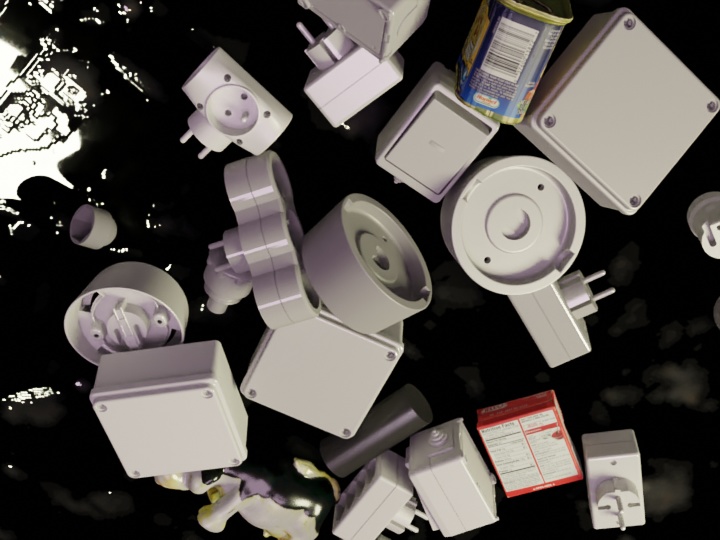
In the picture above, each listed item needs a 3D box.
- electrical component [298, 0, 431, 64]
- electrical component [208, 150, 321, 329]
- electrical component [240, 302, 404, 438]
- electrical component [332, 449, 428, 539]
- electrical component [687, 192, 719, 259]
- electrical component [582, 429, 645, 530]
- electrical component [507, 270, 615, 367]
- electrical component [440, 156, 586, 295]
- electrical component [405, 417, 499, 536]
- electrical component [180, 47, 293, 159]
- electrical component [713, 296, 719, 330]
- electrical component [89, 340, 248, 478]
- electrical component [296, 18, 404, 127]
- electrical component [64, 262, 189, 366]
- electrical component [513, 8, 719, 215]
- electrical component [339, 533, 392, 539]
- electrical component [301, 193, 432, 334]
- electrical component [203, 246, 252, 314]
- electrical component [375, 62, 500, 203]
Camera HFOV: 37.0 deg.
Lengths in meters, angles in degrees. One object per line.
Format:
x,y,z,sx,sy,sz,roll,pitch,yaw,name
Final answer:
0.001,-0.205,0.755,0.096,0.061,0.061,38,160,10,electrical component
-0.085,-0.019,0.857,0.074,0.052,0.138,-17,84,13,electrical component
-0.032,0.075,0.927,0.109,0.056,0.108,24,117,-8,electrical component
0.028,0.222,1.007,0.076,0.047,0.083,30,116,-12,electrical component
0.283,-0.035,0.851,0.040,0.046,0.040,2,120,4,electrical component
0.230,0.200,0.964,0.047,0.075,0.083,-7,117,8,electrical component
0.172,0.024,0.890,0.076,0.047,0.083,-26,113,17,electrical component
0.115,-0.039,0.847,0.108,0.060,0.108,-2,102,-12,electrical component
0.078,0.184,0.975,0.061,0.061,0.096,-22,114,15,electrical component
-0.107,-0.119,0.836,0.077,0.044,0.079,42,114,-17,electrical component
0.326,0.044,0.890,0.055,0.047,0.055,2,118,3,electrical component
-0.160,0.120,0.921,0.109,0.056,0.108,-8,132,6,electrical component
-0.015,-0.160,0.805,0.066,0.047,0.076,-34,110,19,electrical component
-0.196,0.043,0.918,0.099,0.064,0.099,2,118,3,electrical component
0.187,-0.116,0.789,0.109,0.056,0.108,39,89,-16,electrical component
0.009,0.273,1.039,0.062,0.048,0.048,30,116,-4,electrical component
0.000,0.000,0.859,0.060,0.108,0.108,-35,111,27,electrical component
-0.112,0.009,0.906,0.048,0.048,0.062,23,124,-8,electrical component
0.055,-0.099,0.825,0.062,0.061,0.096,33,116,-13,electrical component
